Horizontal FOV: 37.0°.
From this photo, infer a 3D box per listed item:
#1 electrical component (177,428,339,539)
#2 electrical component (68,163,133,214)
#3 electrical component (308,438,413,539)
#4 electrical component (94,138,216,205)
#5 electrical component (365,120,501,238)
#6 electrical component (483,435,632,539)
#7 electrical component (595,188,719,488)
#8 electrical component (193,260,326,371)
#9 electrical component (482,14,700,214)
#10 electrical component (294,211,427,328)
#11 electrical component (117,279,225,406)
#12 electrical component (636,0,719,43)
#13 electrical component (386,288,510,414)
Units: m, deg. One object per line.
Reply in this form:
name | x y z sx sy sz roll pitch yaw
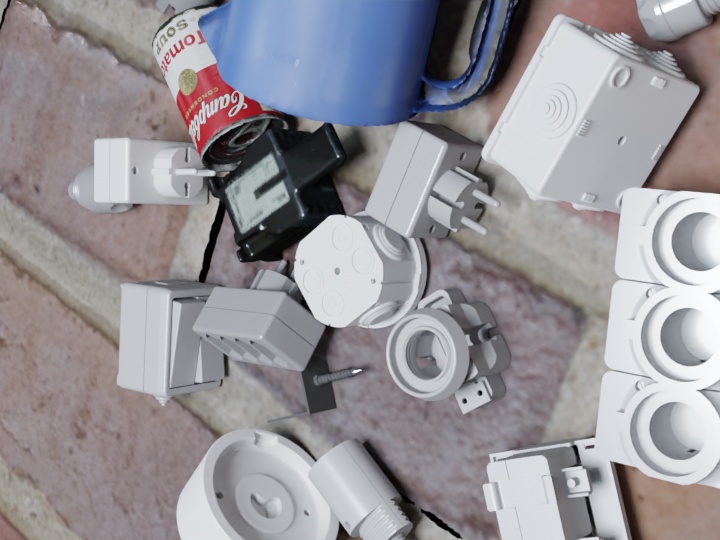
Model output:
electrical component | -0.076 0.172 0.751 0.060 0.108 0.108 -48 65 34
electrical component | -0.213 -0.067 0.880 0.062 0.043 0.043 -1 91 38
electrical component | 0.005 0.159 0.726 0.081 0.043 0.043 51 119 24
electrical component | -0.142 -0.073 0.802 0.076 0.083 0.047 3 94 37
electrical component | 0.055 -0.049 0.679 0.077 0.047 0.065 33 111 31
electrical component | 0.117 0.165 0.631 0.079 0.063 0.121 -17 82 36
electrical component | 0.184 0.034 0.577 0.089 0.062 0.150 9 97 36
electrical component | -0.064 0.025 0.768 0.083 0.047 0.075 3 59 47
electrical component | 0.129 -0.082 0.592 0.048 0.100 0.099 46 118 40
electrical component | 0.000 0.000 0.719 0.080 0.051 0.080 2 93 37
electrical component | -0.141 0.058 0.820 0.061 0.062 0.096 7 96 36
electrical component | 0.185 -0.149 0.586 0.061 0.035 0.035 -20 80 33
electrical component | 0.053 0.052 0.678 0.058 0.057 0.078 -33 73 33
